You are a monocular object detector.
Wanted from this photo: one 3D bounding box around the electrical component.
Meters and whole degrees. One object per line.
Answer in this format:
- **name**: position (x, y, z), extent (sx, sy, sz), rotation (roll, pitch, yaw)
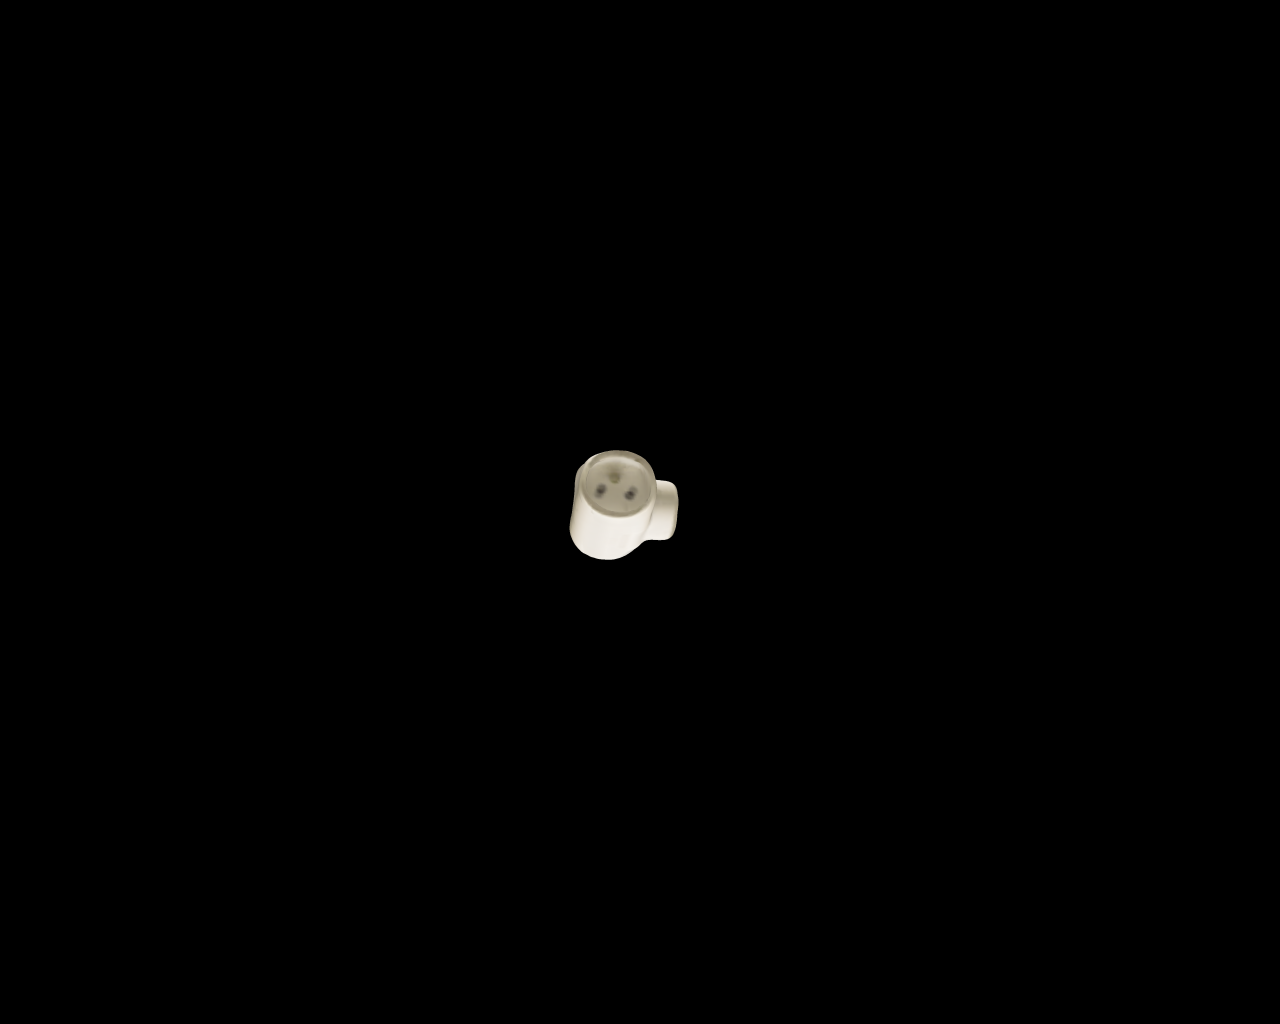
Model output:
- **electrical component**: position (0.001, -0.003, 0.650), extent (0.079, 0.043, 0.077), rotation (3, -22, -7)
